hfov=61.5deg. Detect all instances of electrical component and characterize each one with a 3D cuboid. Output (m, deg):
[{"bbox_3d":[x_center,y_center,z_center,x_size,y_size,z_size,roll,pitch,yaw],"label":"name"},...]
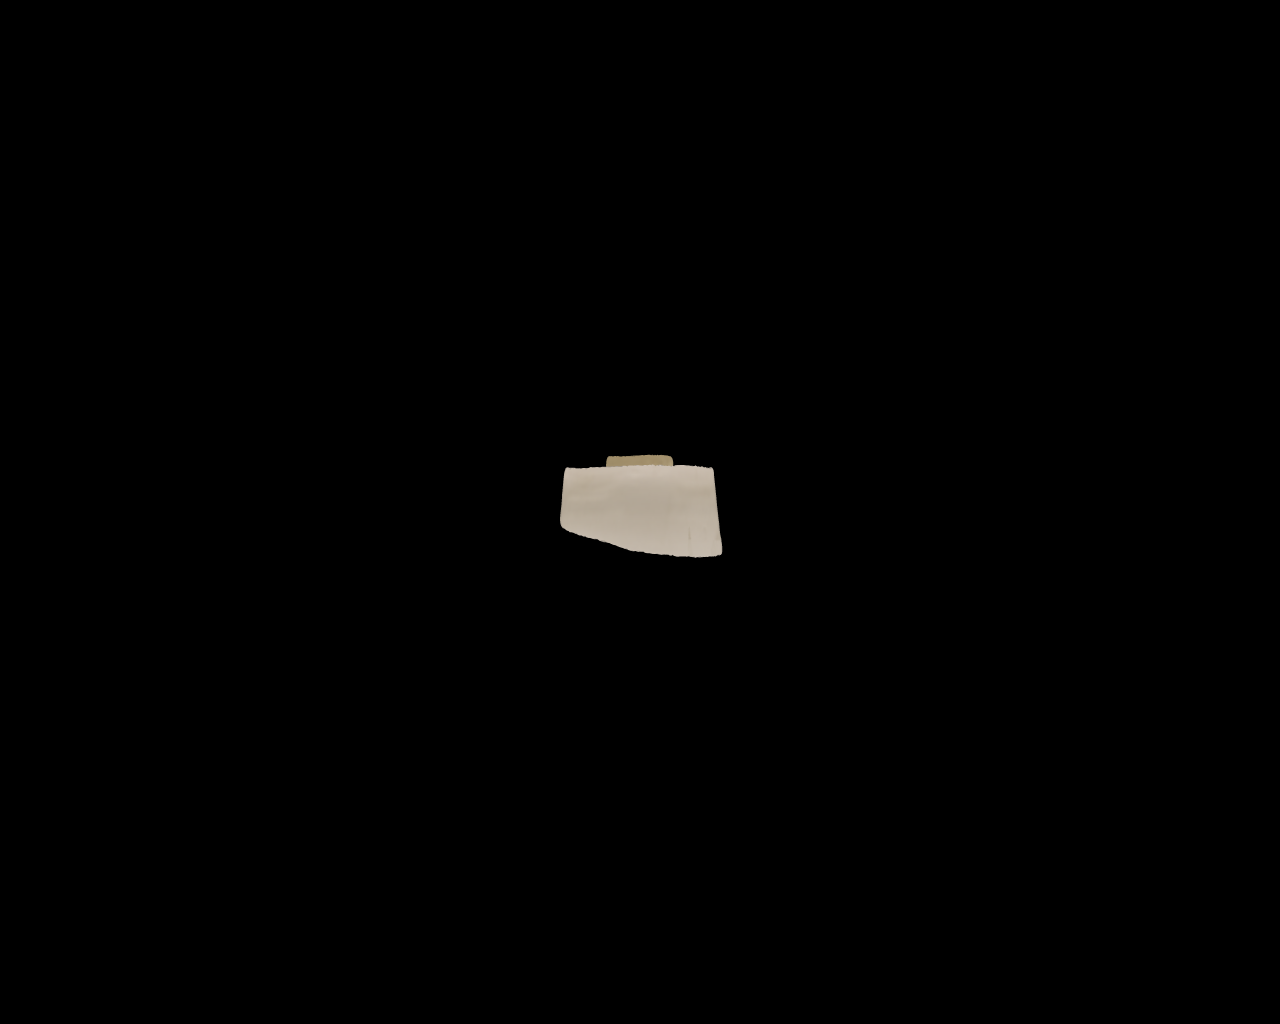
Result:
[{"bbox_3d":[0.001,-0.003,0.650,0.099,0.064,0.099,0,0,0],"label":"electrical component"}]
